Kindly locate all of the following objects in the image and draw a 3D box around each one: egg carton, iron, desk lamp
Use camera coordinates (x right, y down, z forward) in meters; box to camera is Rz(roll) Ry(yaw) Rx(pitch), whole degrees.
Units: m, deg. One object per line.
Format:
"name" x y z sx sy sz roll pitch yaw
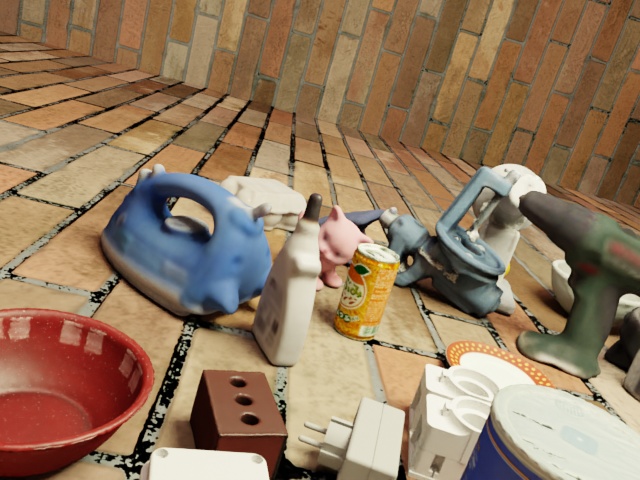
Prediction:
"egg carton" -0.099 -0.061 0.960 0.151 0.069 0.107 -1 25 -43
"iron" -0.160 -0.016 0.661 0.257 0.141 0.119 25 20 26
"desk lamp" 0.302 -0.016 0.945 0.118 0.213 0.203 18 18 5

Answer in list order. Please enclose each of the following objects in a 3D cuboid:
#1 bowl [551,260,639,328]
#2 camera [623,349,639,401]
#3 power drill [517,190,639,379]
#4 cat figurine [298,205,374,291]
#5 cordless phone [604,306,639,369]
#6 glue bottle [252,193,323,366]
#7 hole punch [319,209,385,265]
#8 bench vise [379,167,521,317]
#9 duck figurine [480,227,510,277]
"bowl" 0.461 0.100 0.965 0.167 0.075 0.167 15 18 -5
"camera" 0.486 0.180 0.710 0.137 0.101 0.142 6 21 -28
"power drill" 0.340 0.064 0.749 0.229 0.208 0.076 20 18 10
"cat figurine" 0.007 0.003 0.788 0.067 0.118 0.127 -3 26 -45
"cordless phone" 0.495 0.102 0.810 0.093 0.185 0.148 29 22 33
"glue bottle" -0.025 0.035 0.575 0.037 0.173 0.078 7 20 -27
"hole punch" 0.044 -0.020 0.928 0.100 0.091 0.109 25 20 24
"bench vise" 0.190 -0.016 0.837 0.207 0.220 0.121 18 18 6
"duck figurine" 0.306 0.018 1.055 0.104 0.086 0.078 30 23 37
